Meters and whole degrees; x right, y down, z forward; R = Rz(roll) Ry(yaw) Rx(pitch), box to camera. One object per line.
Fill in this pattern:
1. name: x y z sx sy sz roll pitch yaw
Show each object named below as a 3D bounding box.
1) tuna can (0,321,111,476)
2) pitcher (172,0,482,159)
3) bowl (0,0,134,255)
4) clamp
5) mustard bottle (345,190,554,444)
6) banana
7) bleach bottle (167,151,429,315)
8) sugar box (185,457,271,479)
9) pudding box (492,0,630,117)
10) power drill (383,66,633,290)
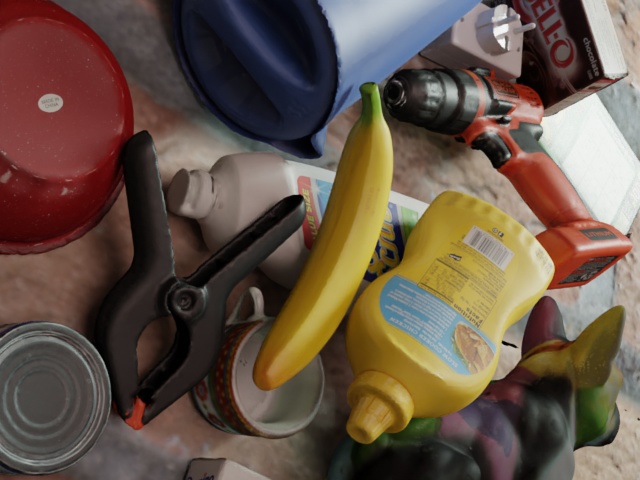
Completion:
1. tuna can: -0.160 0.088 0.593 0.085 0.034 0.086 8 77 -39
2. pitcher: 0.021 -0.180 0.729 0.145 0.149 0.242 37 46 15
3. bowl: -0.164 -0.074 0.604 0.161 0.055 0.162 7 78 -39
4. clamp: -0.092 0.023 0.629 0.120 0.039 0.171 30 83 -21
5. mustard bottle: 0.071 0.055 0.674 0.096 0.058 0.191 37 51 4
6. banana: 0.006 0.003 0.664 0.069 0.037 0.198 32 74 -53
7. bleach bottle: 0.009 0.006 0.733 0.250 0.068 0.102 16 72 -35
8. sugar box: -0.061 0.231 0.646 0.093 0.048 0.176 34 59 -32
9. pudding box: 0.199 -0.170 0.891 0.039 0.090 0.113 -12 80 -35
10. power drill: 0.144 -0.053 0.809 0.184 0.057 0.188 -2 57 -47
